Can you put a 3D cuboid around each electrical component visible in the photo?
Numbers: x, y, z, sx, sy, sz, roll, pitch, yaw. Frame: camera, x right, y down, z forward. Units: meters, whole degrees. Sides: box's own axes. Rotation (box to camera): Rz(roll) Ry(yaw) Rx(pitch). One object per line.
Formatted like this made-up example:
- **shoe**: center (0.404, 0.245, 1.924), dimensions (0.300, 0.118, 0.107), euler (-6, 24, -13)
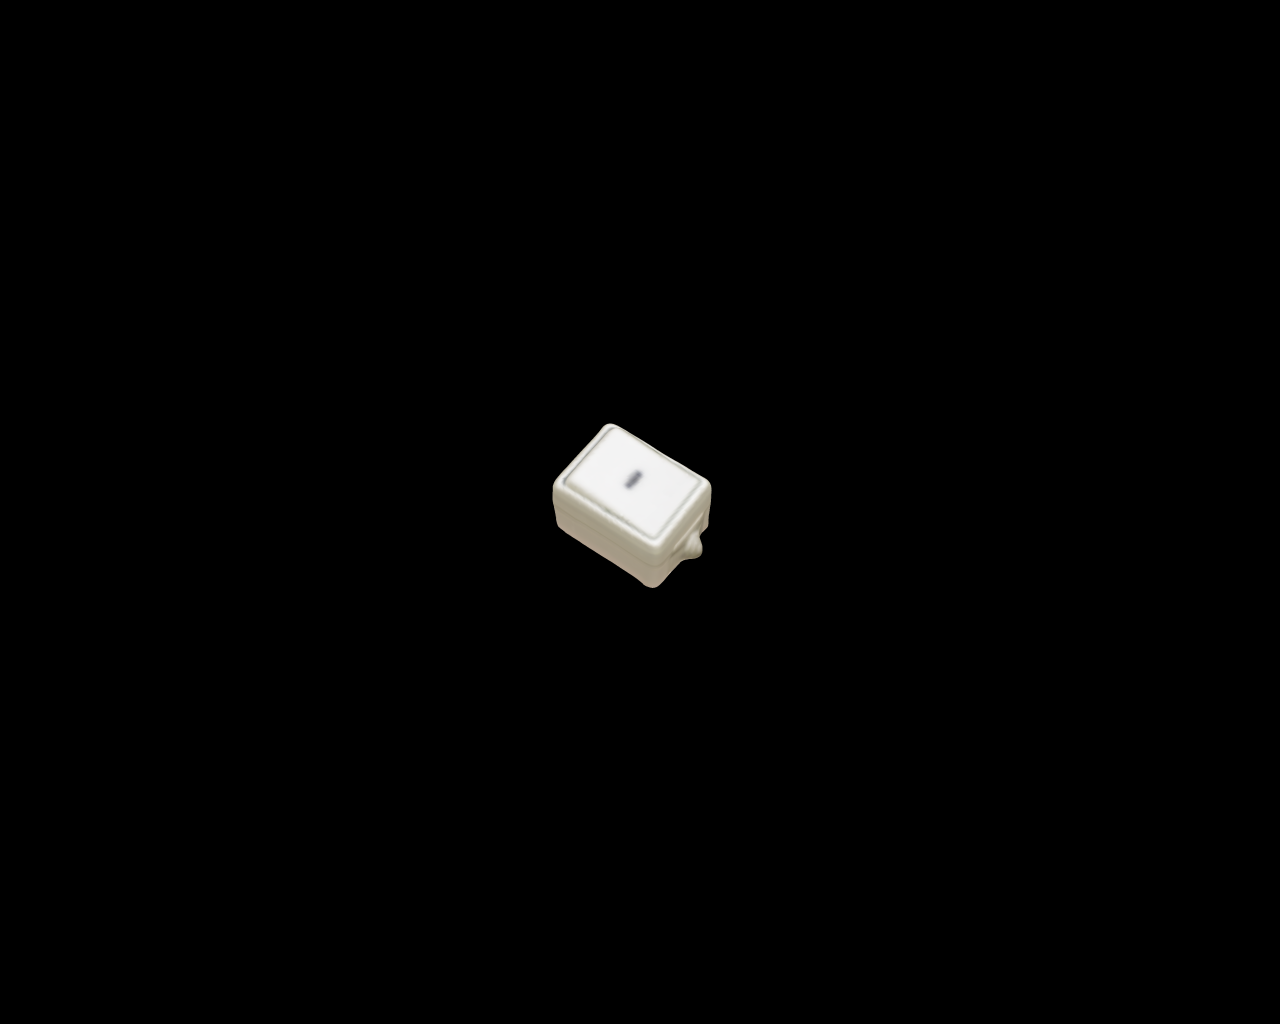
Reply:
- **electrical component**: center (0.001, -0.003, 0.650), dimensions (0.096, 0.062, 0.061), euler (32, -26, 18)
